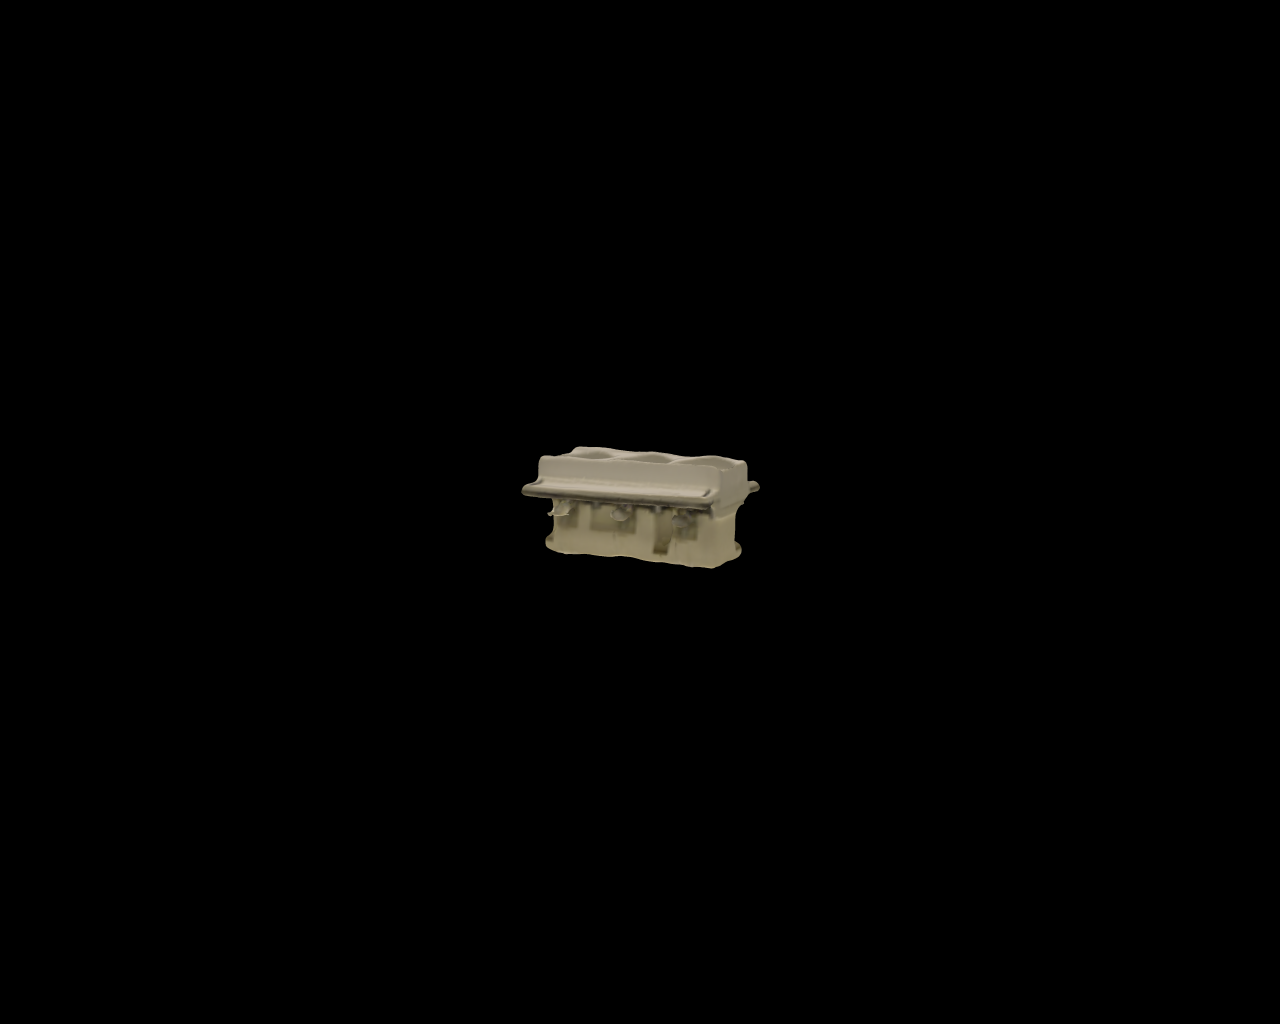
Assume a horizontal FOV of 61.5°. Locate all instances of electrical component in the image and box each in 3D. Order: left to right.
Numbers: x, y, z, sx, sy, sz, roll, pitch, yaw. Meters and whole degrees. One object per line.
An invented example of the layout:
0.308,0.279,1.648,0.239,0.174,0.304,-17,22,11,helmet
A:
0.001,-0.003,0.650,0.121,0.063,0.079,5,12,28,electrical component
